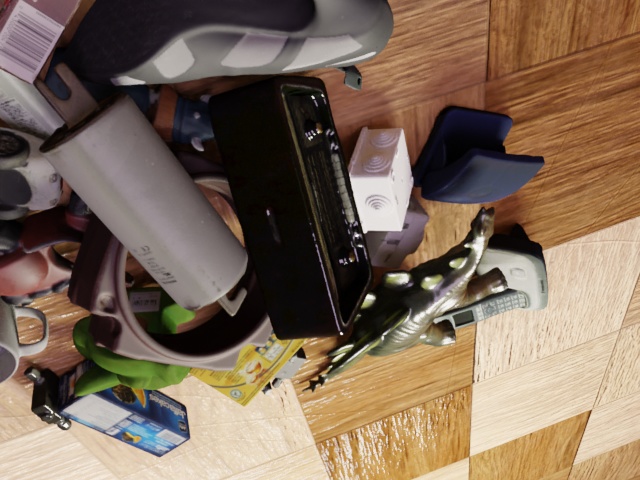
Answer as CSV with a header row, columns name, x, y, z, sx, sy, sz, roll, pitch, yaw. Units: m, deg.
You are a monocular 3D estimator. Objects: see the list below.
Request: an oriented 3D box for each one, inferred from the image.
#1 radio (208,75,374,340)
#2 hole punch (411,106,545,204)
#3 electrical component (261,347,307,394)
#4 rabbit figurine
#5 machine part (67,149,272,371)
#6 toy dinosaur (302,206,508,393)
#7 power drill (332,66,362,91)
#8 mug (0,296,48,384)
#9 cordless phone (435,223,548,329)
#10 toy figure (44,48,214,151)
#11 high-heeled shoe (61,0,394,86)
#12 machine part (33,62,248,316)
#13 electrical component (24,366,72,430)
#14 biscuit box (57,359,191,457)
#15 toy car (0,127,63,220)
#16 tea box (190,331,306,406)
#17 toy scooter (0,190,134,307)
name,x,y,z,sx,sy,sz,roll,pitch,yaw
radio,-0.017,-0.034,0.510,0.073,0.131,0.229,-8,104,23
hole punch,0.187,-0.085,0.647,0.142,0.092,0.115,-1,133,-25
electrical component,-0.064,0.192,0.815,0.078,0.045,0.102,24,117,-34
rabbit figurine,-0.225,0.148,0.671,0.159,0.121,0.170,-11,147,-8
machine part,-0.129,0.023,0.545,0.201,0.087,0.201,22,81,-39
toy dinosaur,0.098,0.109,0.744,0.198,0.105,0.471,-10,148,-27
power drill,0.047,-0.239,0.462,0.232,0.086,0.207,12,128,-27
mug,-0.351,0.090,0.572,0.109,0.107,0.080,-7,133,-21
cordless phone,0.241,0.069,0.806,0.184,0.089,0.146,-23,134,6
toy figure,-0.165,-0.125,0.490,0.154,0.058,0.064,17,100,-29
high-heeled shoe,-0.070,-0.158,0.429,0.249,0.086,0.145,-8,170,25
machine part,-0.133,-0.026,0.429,0.079,0.079,0.243,-29,120,5
electrical component,-0.354,0.206,0.700,0.021,0.063,0.093,-21,132,-3
biscuit box,-0.272,0.241,0.765,0.059,0.063,0.202,-33,134,7
toy car,-0.328,-0.070,0.461,0.202,0.056,0.073,12,132,-10
tea box,-0.087,0.129,0.716,0.098,0.068,0.169,37,113,-12
toy scooter,-0.271,0.019,0.564,0.184,0.075,0.135,-23,132,-7
